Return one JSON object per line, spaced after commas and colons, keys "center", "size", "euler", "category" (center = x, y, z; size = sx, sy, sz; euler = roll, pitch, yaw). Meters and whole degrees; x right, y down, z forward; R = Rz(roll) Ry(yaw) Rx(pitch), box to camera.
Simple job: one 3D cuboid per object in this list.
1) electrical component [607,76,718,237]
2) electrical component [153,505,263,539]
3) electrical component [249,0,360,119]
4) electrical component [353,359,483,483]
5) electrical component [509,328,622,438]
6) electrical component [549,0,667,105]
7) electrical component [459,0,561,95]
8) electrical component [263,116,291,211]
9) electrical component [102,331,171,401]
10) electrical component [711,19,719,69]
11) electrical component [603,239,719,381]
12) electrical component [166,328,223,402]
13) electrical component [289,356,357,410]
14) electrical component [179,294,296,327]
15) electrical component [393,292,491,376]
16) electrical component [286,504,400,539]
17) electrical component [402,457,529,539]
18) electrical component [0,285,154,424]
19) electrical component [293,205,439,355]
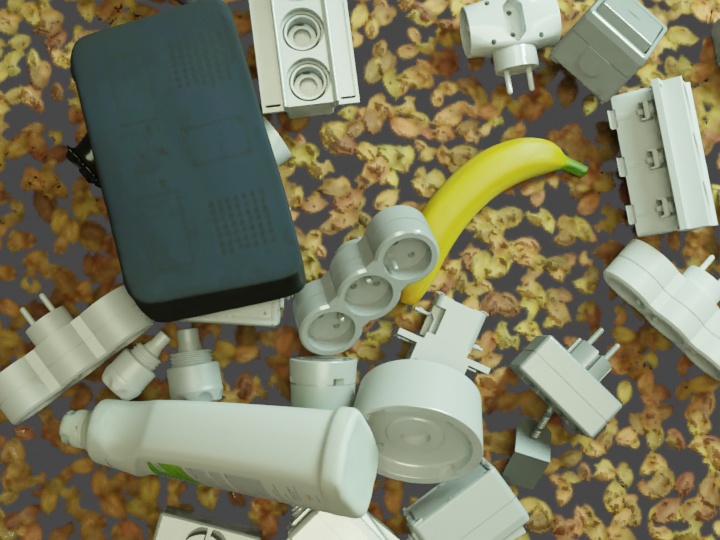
{"center": [0.250, -0.091, 0.890], "size": [0.063, 0.079, 0.121], "euler": [-12, 87, 26], "category": "electrical component"}
{"center": [-0.124, 0.224, 0.849], "size": [0.083, 0.075, 0.047], "euler": [15, 86, -2], "category": "electrical component"}
{"center": [-0.048, -0.190, 0.884], "size": [0.079, 0.063, 0.121], "euler": [-7, 87, -3], "category": "electrical component"}
{"center": [0.046, 0.115, 0.853], "size": [0.108, 0.108, 0.060], "euler": [13, 48, -2], "category": "electrical component"}
{"center": [0.182, 0.082, 0.888], "size": [0.083, 0.047, 0.075], "euler": [44, 86, 0], "category": "electrical component"}
{"center": [0.209, -0.192, 0.884], "size": [0.062, 0.061, 0.096], "euler": [42, 41, 0], "category": "electrical component"}
{"center": [0.129, -0.187, 0.903], "size": [0.077, 0.043, 0.079], "euler": [-9, 87, -4], "category": "electrical component"}
{"center": [-0.089, -0.074, 0.884], "size": [0.077, 0.044, 0.079], "euler": [-37, 89, -4], "category": "electrical component"}
{"center": [-0.179, 0.075, 0.876], "size": [0.035, 0.035, 0.061], "euler": [43, 84, 0], "category": "electrical component"}
{"center": [0.356, -0.201, 0.907], "size": [0.095, 0.059, 0.053], "euler": [-11, 87, -3], "category": "electrical component"}
{"center": [0.277, 0.021, 0.894], "size": [0.138, 0.052, 0.073], "euler": [42, 86, 0], "category": "electrical component"}
{"center": [-0.136, 0.079, 0.874], "size": [0.043, 0.043, 0.062], "euler": [-9, 86, -3], "category": "electrical component"}
{"center": [-0.030, 0.095, 0.873], "size": [0.055, 0.055, 0.047], "euler": [1, 90, -3], "category": "electrical component"}
{"center": [-0.097, 0.014, 0.870], "size": [0.096, 0.061, 0.061], "euler": [4, 86, -3], "category": "electrical component"}
{"center": [0.072, 0.056, 0.886], "size": [0.081, 0.042, 0.063], "euler": [25, 84, -2], "category": "electrical component"}
{"center": [-0.015, 0.212, 0.863], "size": [0.061, 0.061, 0.096], "euler": [-44, 90, -5], "category": "electrical component"}
{"center": [0.081, 0.204, 0.867], "size": [0.096, 0.062, 0.061], "euler": [-36, 93, -4], "category": "electrical component"}
{"center": [-0.243, 0.054, 0.865], "size": [0.138, 0.052, 0.073], "euler": [-37, 89, -4], "category": "electrical component"}
{"center": [0.000, 0.000, 0.874], "size": [0.052, 0.073, 0.138], "euler": [35, 110, -31], "category": "electrical component"}
